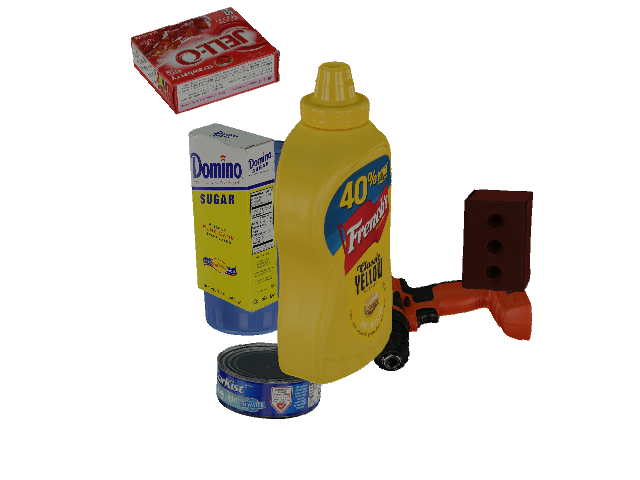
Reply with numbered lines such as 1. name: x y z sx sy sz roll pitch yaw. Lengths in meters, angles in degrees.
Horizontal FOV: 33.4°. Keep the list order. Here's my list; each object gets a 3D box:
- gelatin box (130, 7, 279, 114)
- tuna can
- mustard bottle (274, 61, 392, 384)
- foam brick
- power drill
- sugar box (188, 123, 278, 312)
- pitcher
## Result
1. gelatin box: -0.085 -0.135 0.792 0.089 0.030 0.073 -22 48 -22
2. tuna can: -0.041 0.112 0.859 0.086 0.034 0.086 4 14 -1
3. mustard bottle: 0.009 -0.015 0.657 0.058 0.192 0.096 14 29 31
4. foam brick: 0.148 0.000 0.892 0.053 0.078 0.051 3 15 16
5. power drill: 0.139 0.084 1.208 0.187 0.057 0.184 -3 27 -1
6. sugar box: -0.089 -0.024 1.090 0.048 0.176 0.093 -23 30 -39
7. pitcher: -0.092 -0.005 1.351 0.145 0.243 0.148 10 16 35
